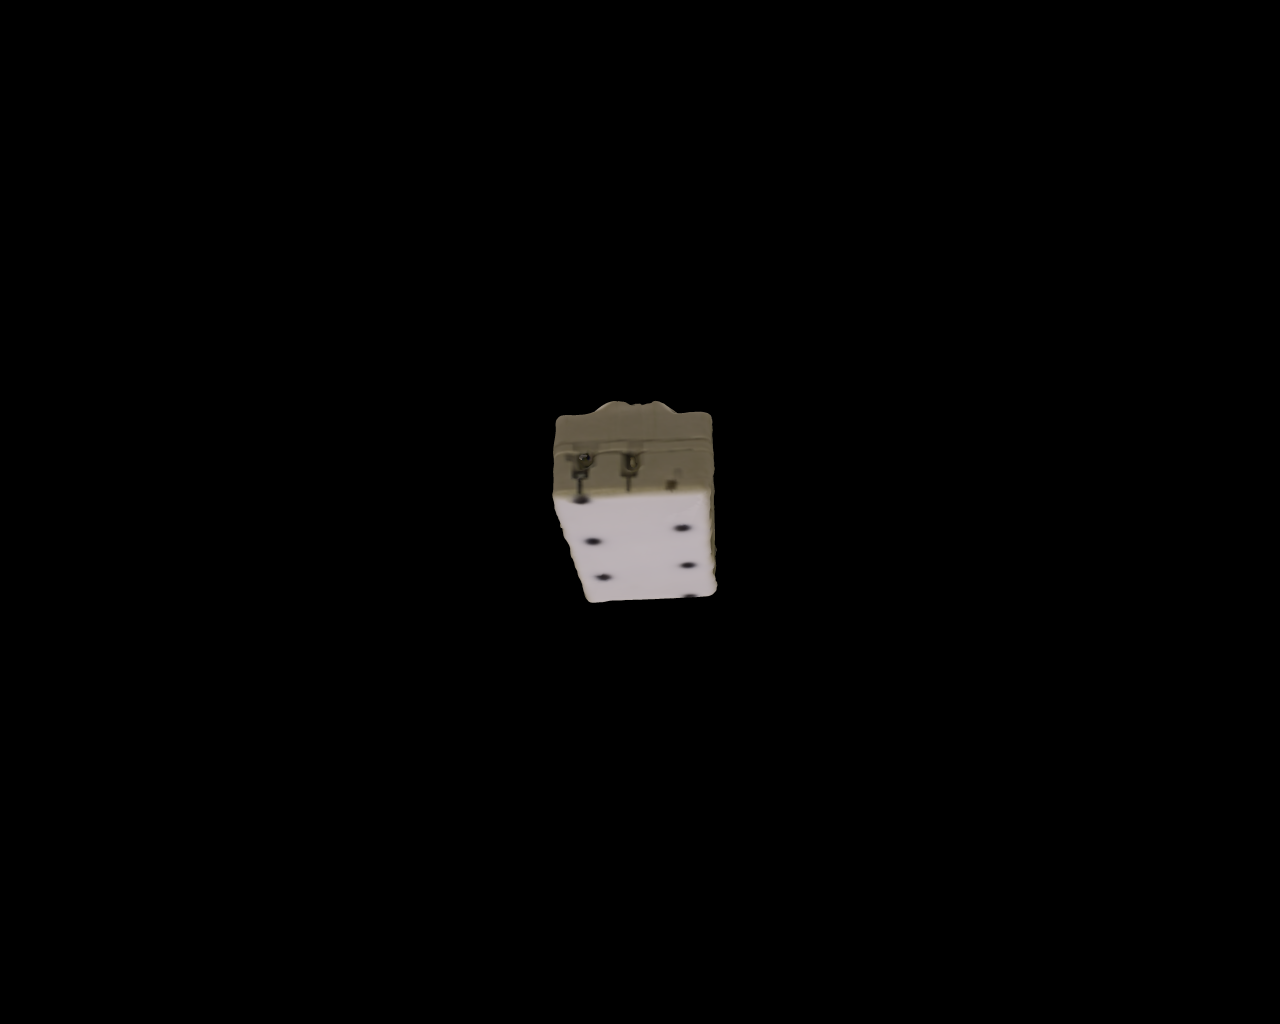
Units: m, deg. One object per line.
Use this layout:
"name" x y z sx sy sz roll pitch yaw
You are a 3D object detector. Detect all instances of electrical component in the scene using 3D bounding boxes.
"electrical component" 0.001 -0.003 0.650 0.089 0.062 0.150 -2 -27 3
